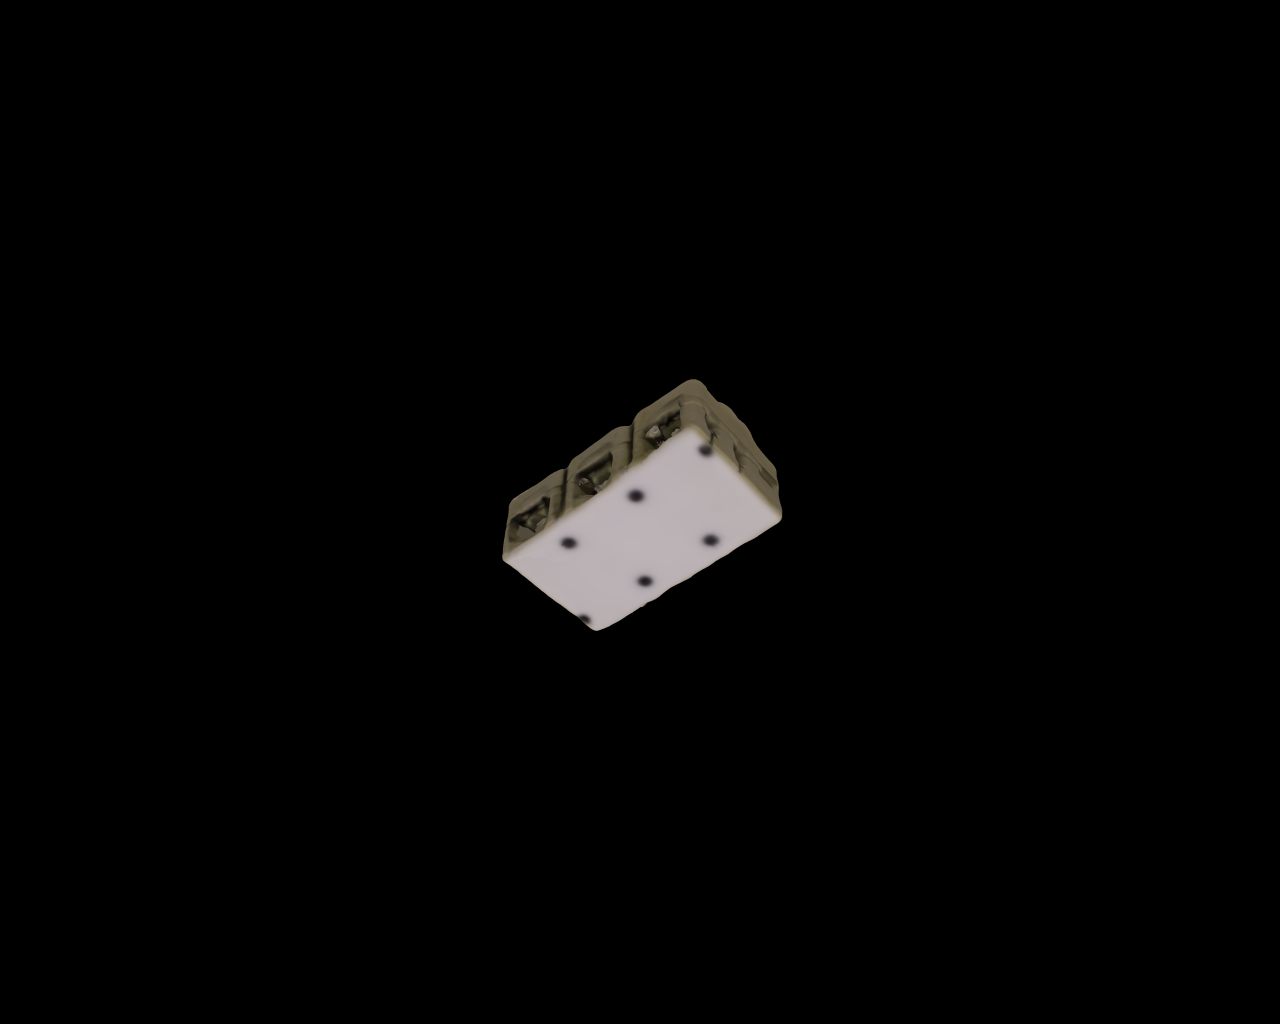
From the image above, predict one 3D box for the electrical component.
[{"bbox_3d":[0.001,-0.003,0.650,0.150,0.062,0.089,-33,-58,24],"label":"electrical component"}]
